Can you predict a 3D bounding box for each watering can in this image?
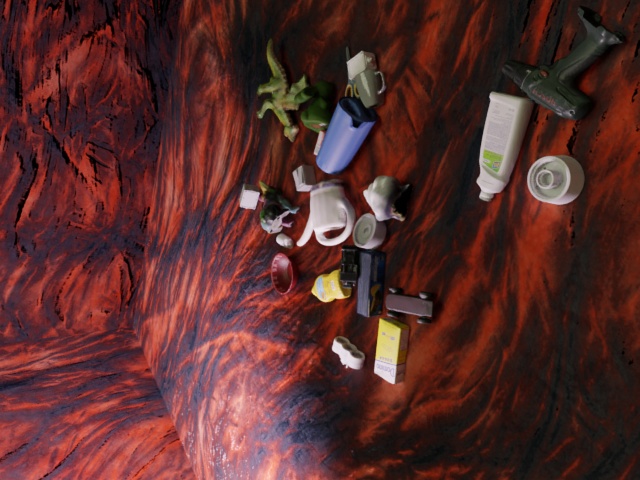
[{"bbox_3d":[0.005,-0.089,1.778,0.345,0.104,0.226,-13,79,54],"label":"watering can"}]

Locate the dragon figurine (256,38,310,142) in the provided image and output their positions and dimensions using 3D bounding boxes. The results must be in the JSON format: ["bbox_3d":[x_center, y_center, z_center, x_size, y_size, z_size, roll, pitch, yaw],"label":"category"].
[{"bbox_3d":[-0.128,-0.587,1.998,0.243,0.123,0.408,7,98,37],"label":"dragon figurine"}]

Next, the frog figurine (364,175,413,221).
[{"bbox_3d":[0.180,-0.128,1.524,0.161,0.124,0.134,23,129,40],"label":"frog figurine"}]
